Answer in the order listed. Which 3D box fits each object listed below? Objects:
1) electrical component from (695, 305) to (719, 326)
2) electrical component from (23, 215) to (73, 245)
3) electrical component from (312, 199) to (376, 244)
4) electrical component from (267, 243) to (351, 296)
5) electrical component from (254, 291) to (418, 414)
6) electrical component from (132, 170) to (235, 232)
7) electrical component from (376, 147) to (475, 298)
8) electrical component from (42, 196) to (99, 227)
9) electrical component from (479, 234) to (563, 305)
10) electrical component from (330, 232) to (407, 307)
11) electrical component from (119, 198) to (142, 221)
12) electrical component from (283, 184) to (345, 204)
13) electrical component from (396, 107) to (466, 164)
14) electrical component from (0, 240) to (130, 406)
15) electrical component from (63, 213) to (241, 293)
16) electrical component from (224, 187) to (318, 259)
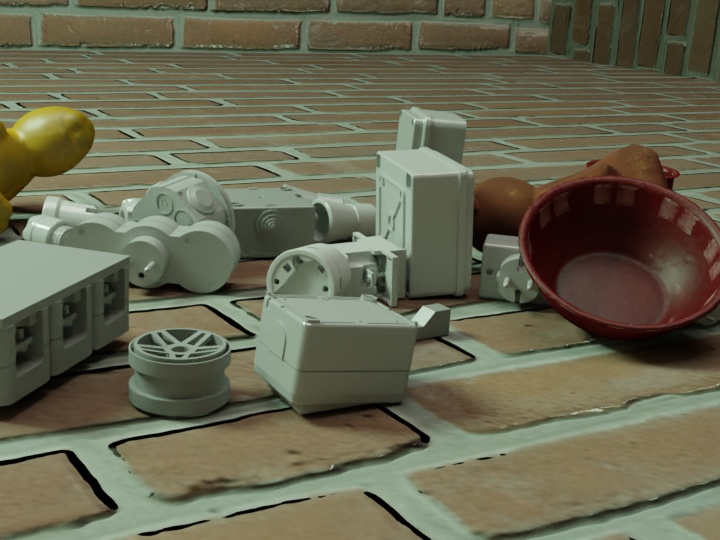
[{"bbox_3d":[0.263,0.018,0.879,0.040,0.040,0.078,-8,19,-34],"label":"electrical component"},{"bbox_3d":[-0.260,-0.027,0.933,0.061,0.035,0.035,15,20,27],"label":"electrical component"},{"bbox_3d":[-0.014,-0.047,1.047,0.065,0.044,0.044,-3,16,-37],"label":"electrical component"},{"bbox_3d":[-0.037,0.007,0.828,0.055,0.055,0.047,9,13,17],"label":"electrical component"},{"bbox_3d":[-0.011,0.052,0.676,0.096,0.061,0.062,3,14,-31],"label":"electrical component"},{"bbox_3d":[-0.153,-0.043,0.932,0.080,0.080,0.051,12,24,27],"label":"electrical component"},{"bbox_3d":[0.053,-0.042,0.921,0.056,0.108,0.108,-4,17,-14],"label":"electrical component"},{"bbox_3d":[-0.267,-0.045,0.989,0.046,0.040,0.040,7,15,-7],"label":"electrical component"},{"bbox_3d":[0.132,0.004,0.884,0.066,0.047,0.076,6,16,10],"label":"electrical component"},{"bbox_3d":[0.000,0.000,0.884,0.064,0.042,0.081,-7,18,-22],"label":"electrical component"},{"bbox_3d":[-0.190,-0.045,0.996,0.062,0.043,0.043,-2,17,-25],"label":"electrical component"},{"bbox_3d":[-0.048,-0.061,1.090,0.065,0.044,0.044,6,16,-8],"label":"electrical component"},{"bbox_3d":[0.073,-0.117,1.176,0.057,0.113,0.078,3,16,-11],"label":"electrical component"},{"bbox_3d":[-0.221,0.033,0.684,0.089,0.061,0.150,8,17,15],"label":"electrical component"},{"bbox_3d":[-0.170,-0.010,0.861,0.138,0.052,0.073,5,16,4],"label":"electrical component"},{"bbox_3d":[-0.093,-0.046,1.010,0.100,0.048,0.100,-2,17,-19],"label":"electrical component"}]
